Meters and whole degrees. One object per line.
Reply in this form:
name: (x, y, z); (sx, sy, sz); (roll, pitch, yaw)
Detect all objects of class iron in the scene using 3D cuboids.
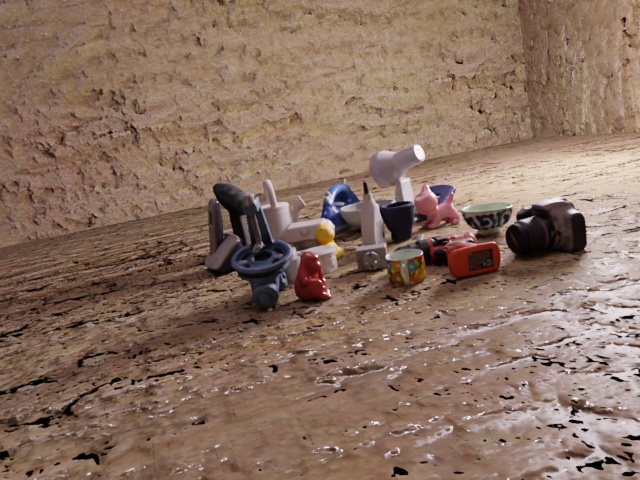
iron: (0.051, -0.105, 1.777); (0.118, 0.141, 0.259); (-6, 12, 22)

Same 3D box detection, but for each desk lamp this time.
desk lamp: (0.269, -0.191, 1.826); (0.202, 0.214, 0.118); (0, 15, 41)

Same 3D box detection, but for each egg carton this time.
egg carton: (-0.033, -0.014, 1.580); (0.150, 0.069, 0.107); (-9, 11, 7)

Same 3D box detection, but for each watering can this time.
watering can: (-0.132, -0.087, 1.714); (0.173, 0.194, 0.100); (-17, 13, -30)

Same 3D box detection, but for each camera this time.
camera: (0.430, -0.027, 1.138); (0.137, 0.101, 0.143); (-14, 11, -17)

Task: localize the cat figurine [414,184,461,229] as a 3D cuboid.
cat figurine: (0.308, -0.094, 1.547); (0.128, 0.118, 0.067); (-12, 11, -11)

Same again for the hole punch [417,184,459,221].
hole punch: (0.340, -0.110, 1.671); (0.108, 0.091, 0.101); (1, 16, 45)

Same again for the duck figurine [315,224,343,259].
duck figurine: (0.013, 0.005, 1.398); (0.077, 0.086, 0.105); (-8, 11, 12)

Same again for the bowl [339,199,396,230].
bowl: (0.145, -0.069, 1.686); (0.167, 0.075, 0.167); (-10, 11, 2)

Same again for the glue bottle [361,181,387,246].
glue bottle: (0.123, -0.056, 1.375); (0.037, 0.173, 0.078); (-4, 13, 30)

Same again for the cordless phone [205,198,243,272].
cordless phone: (-0.258, -0.014, 1.480); (0.094, 0.185, 0.147); (-16, 12, -26)

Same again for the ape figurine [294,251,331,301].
ape figurine: (-0.016, 0.066, 1.093); (0.076, 0.092, 0.078); (-5, 12, 25)

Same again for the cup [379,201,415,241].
cup: (0.192, -0.046, 1.470); (0.092, 0.095, 0.117); (-20, 15, -41)

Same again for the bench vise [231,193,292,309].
bench vise: (-0.127, 0.011, 1.142); (0.122, 0.220, 0.207); (-13, 11, -16)

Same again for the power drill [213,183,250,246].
power drill: (-0.246, -0.062, 1.655); (0.076, 0.208, 0.228); (-16, 12, -27)
